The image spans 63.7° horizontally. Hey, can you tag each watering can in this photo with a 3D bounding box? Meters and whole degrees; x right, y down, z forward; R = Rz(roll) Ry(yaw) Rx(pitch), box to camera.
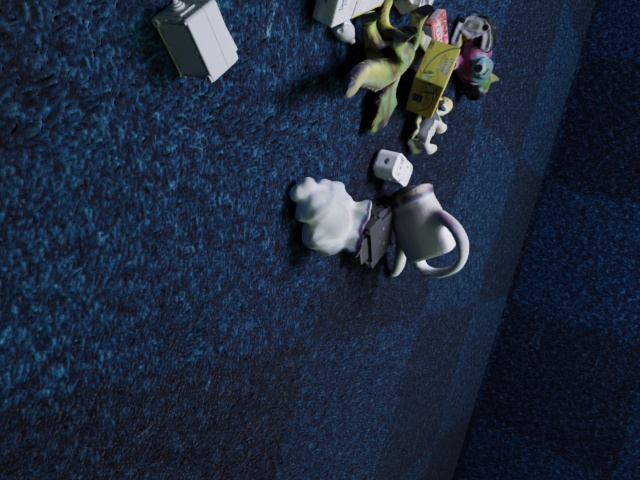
[{"bbox_3d":[0.219,-0.011,1.221,0.105,0.344,0.225,-21,89,-24],"label":"watering can"}]

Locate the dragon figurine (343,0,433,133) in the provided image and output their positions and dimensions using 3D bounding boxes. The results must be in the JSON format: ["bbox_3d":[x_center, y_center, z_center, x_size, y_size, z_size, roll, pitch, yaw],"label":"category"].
[{"bbox_3d":[0.129,-0.308,0.982,0.419,0.123,0.237,-57,155,-33],"label":"dragon figurine"}]

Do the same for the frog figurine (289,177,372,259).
[{"bbox_3d":[0.003,-0.048,0.950,0.158,0.124,0.137,25,93,-23],"label":"frog figurine"}]
